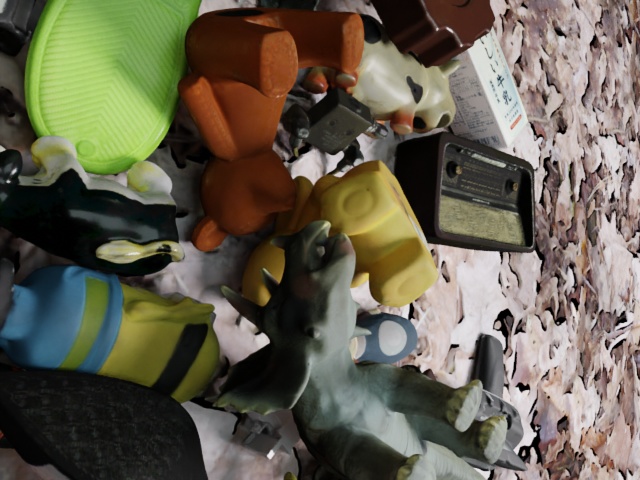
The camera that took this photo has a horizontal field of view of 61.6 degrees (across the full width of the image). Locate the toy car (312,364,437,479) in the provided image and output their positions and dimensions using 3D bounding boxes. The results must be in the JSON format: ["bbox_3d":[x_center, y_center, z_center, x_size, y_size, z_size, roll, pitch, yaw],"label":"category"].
[{"bbox_3d":[0.066,0.224,0.593,0.202,0.053,0.089,-45,121,-28],"label":"toy car"}]

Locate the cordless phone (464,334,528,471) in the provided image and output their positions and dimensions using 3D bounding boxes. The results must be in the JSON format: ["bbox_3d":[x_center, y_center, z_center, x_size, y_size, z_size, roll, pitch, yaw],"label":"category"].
[{"bbox_3d":[0.213,0.203,0.718,0.146,0.089,0.184,32,57,-35],"label":"cordless phone"}]

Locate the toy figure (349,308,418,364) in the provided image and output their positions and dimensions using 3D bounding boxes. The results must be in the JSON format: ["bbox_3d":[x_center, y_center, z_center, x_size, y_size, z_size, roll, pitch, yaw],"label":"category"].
[{"bbox_3d":[0.039,0.107,0.575,0.154,0.057,0.064,2,48,-39],"label":"toy figure"}]

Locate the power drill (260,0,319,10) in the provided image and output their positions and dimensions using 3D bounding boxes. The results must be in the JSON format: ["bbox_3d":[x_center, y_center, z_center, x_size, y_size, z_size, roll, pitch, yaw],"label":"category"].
[{"bbox_3d":[-0.026,-0.333,0.530,0.231,0.086,0.207,41,55,-35],"label":"power drill"}]

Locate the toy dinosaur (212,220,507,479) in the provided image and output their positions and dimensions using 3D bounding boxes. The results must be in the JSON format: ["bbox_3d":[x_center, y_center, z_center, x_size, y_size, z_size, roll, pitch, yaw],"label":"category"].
[{"bbox_3d":[0.047,0.164,0.466,0.131,0.192,0.404,-55,138,-24],"label":"toy dinosaur"}]

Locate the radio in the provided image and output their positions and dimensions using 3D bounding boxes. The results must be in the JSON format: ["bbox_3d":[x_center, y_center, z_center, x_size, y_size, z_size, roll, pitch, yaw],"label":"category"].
[{"bbox_3d":[0.196,-0.055,0.704,0.229,0.073,0.131,7,84,-41],"label":"radio"}]

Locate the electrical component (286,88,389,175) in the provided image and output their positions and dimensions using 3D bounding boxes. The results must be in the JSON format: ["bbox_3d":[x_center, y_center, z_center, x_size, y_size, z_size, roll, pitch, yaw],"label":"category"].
[{"bbox_3d":[0.014,-0.109,0.557,0.102,0.078,0.045,27,47,-43],"label":"electrical component"}]

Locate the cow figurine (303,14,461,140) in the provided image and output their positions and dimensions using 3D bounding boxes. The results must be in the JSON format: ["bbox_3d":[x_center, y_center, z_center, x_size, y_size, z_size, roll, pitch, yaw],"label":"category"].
[{"bbox_3d":[0.084,-0.184,0.611,0.194,0.086,0.127,26,78,-37],"label":"cow figurine"}]

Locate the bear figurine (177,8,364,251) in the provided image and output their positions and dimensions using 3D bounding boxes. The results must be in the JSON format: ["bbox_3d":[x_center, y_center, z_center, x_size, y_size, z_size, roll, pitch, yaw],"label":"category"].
[{"bbox_3d":[-0.047,-0.078,0.431,0.120,0.132,0.195,-30,130,-44],"label":"bear figurine"}]

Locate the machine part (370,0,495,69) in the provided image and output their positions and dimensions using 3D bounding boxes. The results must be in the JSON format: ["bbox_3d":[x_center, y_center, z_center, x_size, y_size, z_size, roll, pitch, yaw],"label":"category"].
[{"bbox_3d":[0.115,-0.272,0.559,0.179,0.056,0.179,11,73,-39],"label":"machine part"}]

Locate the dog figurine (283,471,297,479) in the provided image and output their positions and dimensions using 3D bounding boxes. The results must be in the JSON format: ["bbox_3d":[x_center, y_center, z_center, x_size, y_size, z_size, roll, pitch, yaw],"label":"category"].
[{"bbox_3d":[0.019,0.316,0.494,0.191,0.109,0.219,-11,103,-44],"label":"dog figurine"}]

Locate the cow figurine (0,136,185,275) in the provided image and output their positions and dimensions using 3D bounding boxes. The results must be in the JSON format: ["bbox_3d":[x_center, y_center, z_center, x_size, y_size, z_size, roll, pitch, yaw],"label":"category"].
[{"bbox_3d":[-0.175,-0.020,0.351,0.167,0.098,0.068,13,116,-35],"label":"cow figurine"}]

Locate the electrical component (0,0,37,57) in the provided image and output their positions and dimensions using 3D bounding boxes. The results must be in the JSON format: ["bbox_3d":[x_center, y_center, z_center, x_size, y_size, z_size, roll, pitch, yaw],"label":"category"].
[{"bbox_3d":[-0.236,-0.207,0.349,0.115,0.058,0.134,20,75,-41],"label":"electrical component"}]

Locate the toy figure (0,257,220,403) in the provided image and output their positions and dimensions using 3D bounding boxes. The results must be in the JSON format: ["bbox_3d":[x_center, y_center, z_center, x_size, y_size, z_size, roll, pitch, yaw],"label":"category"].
[{"bbox_3d":[-0.157,0.069,0.391,0.180,0.082,0.089,22,85,-43],"label":"toy figure"}]

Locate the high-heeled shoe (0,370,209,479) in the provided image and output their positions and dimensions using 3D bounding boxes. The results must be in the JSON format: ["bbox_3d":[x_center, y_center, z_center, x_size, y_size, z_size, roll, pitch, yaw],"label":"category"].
[{"bbox_3d":[-0.134,0.188,0.373,0.248,0.145,0.086,37,26,-11],"label":"high-heeled shoe"}]

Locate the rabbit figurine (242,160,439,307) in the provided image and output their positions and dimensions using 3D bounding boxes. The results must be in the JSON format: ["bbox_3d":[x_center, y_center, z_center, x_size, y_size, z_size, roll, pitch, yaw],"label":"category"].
[{"bbox_3d":[-0.001,-0.001,0.494,0.121,0.173,0.162,48,15,-30],"label":"rabbit figurine"}]
